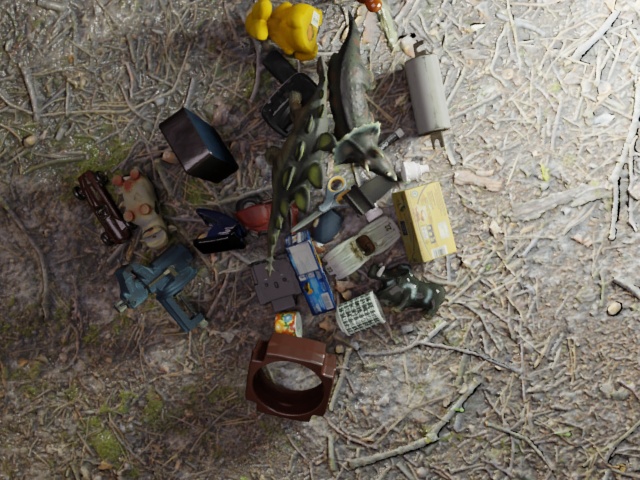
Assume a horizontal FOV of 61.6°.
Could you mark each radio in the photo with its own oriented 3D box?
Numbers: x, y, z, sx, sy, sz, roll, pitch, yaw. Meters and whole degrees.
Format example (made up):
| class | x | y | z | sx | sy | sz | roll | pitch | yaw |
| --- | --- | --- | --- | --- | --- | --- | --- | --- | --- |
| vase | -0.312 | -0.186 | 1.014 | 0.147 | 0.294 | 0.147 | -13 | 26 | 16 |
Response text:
| class | x | y | z | sx | sy | sz | roll | pitch | yaw |
| --- | --- | --- | --- | --- | --- | --- | --- | --- | --- |
| radio | -0.268 | -0.207 | 1.211 | 0.073 | 0.229 | 0.131 | -33 | 87 | 4 |

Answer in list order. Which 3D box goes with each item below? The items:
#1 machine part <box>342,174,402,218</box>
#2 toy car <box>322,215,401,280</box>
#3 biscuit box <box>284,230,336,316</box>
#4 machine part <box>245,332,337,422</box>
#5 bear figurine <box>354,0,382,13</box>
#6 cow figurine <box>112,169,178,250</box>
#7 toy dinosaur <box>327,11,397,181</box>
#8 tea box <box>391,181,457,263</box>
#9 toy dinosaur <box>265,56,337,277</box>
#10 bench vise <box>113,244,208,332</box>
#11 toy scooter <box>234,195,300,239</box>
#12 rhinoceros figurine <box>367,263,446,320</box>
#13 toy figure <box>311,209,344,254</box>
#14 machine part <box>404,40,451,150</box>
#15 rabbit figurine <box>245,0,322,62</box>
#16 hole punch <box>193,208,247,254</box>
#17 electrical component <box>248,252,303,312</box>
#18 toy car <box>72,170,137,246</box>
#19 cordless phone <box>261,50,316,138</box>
| class | x | y | z | sx | sy | sz | roll | pitch | yaw |
| --- | --- | --- | --- | --- | --- | --- | --- | --- | --- |
| machine part | 0.123 | -0.115 | 1.246 | 0.139 | 0.039 | 0.084 | -34 | 68 | -10 |
| toy car | 0.098 | 0.018 | 1.275 | 0.202 | 0.056 | 0.073 | -35 | 91 | 8 |
| biscuit box | -0.022 | 0.079 | 1.254 | 0.059 | 0.063 | 0.202 | -18 | 118 | 4 |
| machine part | -0.069 | 0.325 | 1.277 | 0.202 | 0.087 | 0.200 | 12 | 120 | 3 |
| bear figurine | 0.055 | -0.587 | 1.208 | 0.196 | 0.132 | 0.120 | 16 | 99 | -13 |
| cow figurine | -0.421 | -0.066 | 1.308 | 0.085 | 0.127 | 0.195 | -24 | 78 | 8 |
| toy dinosaur | 0.068 | -0.318 | 1.179 | 0.131 | 0.192 | 0.404 | -10 | 95 | 5 |
| tea box | 0.238 | -0.040 | 1.231 | 0.098 | 0.068 | 0.169 | -15 | 92 | -21 |
| toy dinosaur | -0.055 | -0.155 | 1.157 | 0.105 | 0.199 | 0.470 | 10 | 112 | -18 |
| bench vise | -0.364 | 0.135 | 1.287 | 0.129 | 0.224 | 0.240 | -16 | 116 | 45 |
| toy scooter | -0.107 | -0.052 | 1.285 | 0.184 | 0.075 | 0.135 | -16 | 92 | 3 |
| rhinoceros figurine | 0.201 | 0.115 | 1.263 | 0.190 | 0.073 | 0.112 | 20 | 99 | 4 |
| toy figure | -0.001 | -0.003 | 1.285 | 0.064 | 0.058 | 0.154 | 38 | 104 | 9 |
| machine part | 0.243 | -0.325 | 1.215 | 0.079 | 0.079 | 0.243 | -12 | 94 | 8 |
| rabbit figurine | -0.100 | -0.478 | 1.218 | 0.173 | 0.162 | 0.121 | 17 | 110 | 23 |
| hole punch | -0.236 | -0.023 | 1.280 | 0.116 | 0.142 | 0.092 | -5 | 72 | 0 |
| electrical component | -0.101 | 0.103 | 1.307 | 0.115 | 0.058 | 0.134 | -19 | 93 | 10 |
| toy car | -0.543 | -0.080 | 1.346 | 0.089 | 0.053 | 0.202 | -31 | 92 | 12 |
| cordless phone | -0.094 | -0.348 | 1.263 | 0.146 | 0.088 | 0.184 | -44 | 78 | 10 |
